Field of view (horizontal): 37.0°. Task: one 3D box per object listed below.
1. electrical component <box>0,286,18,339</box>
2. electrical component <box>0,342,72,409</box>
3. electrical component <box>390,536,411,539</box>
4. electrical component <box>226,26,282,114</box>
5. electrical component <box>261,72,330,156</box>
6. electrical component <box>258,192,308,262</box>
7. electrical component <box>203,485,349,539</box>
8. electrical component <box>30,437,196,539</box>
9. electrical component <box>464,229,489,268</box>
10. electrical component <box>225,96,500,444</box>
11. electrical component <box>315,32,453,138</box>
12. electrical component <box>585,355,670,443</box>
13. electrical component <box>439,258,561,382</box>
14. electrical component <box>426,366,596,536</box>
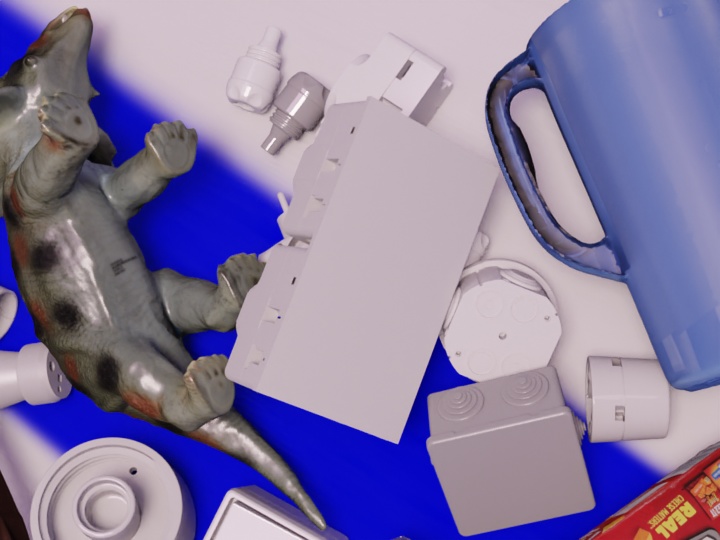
[{"bbox_3d":[-0.300,0.020,0.795,0.081,0.043,0.043,22,87,14],"label":"electrical component"},{"bbox_3d":[-0.242,0.076,0.774,0.055,0.045,0.045,-9,80,10],"label":"electrical component"},{"bbox_3d":[0.056,0.221,0.674,0.113,0.078,0.057,28,85,14],"label":"electrical component"},{"bbox_3d":[-0.072,-0.146,0.777,0.035,0.035,0.061,19,83,14],"label":"electrical component"},{"bbox_3d":[-0.048,-0.109,0.767,0.035,0.035,0.061,38,93,14],"label":"electrical component"},{"bbox_3d":[-0.033,-0.023,0.745,0.077,0.044,0.079,-24,78,8],"label":"electrical component"},{"bbox_3d":[-0.054,0.191,0.709,0.096,0.061,0.061,26,88,14],"label":"electrical component"},{"bbox_3d":[-0.167,0.164,0.719,0.108,0.060,0.108,1,65,-3],"label":"electrical component"},{"bbox_3d":[0.059,-0.004,0.729,0.035,0.035,0.061,32,91,14],"label":"electrical component"},{"bbox_3d":[0.000,0.000,0.676,0.105,0.060,0.186,25,82,-30],"label":"electrical component"},{"bbox_3d":[0.014,-0.112,0.746,0.056,0.050,0.089,35,90,14],"label":"electrical component"},{"bbox_3d":[0.169,0.082,0.683,0.047,0.055,0.055,-1,82,7],"label":"electrical component"},{"bbox_3d":[0.090,0.036,0.698,0.080,0.051,0.080,1,103,2],"label":"electrical component"},{"bbox_3d":[0.093,0.113,0.676,0.100,0.099,0.048,-14,35,9],"label":"electrical component"}]
